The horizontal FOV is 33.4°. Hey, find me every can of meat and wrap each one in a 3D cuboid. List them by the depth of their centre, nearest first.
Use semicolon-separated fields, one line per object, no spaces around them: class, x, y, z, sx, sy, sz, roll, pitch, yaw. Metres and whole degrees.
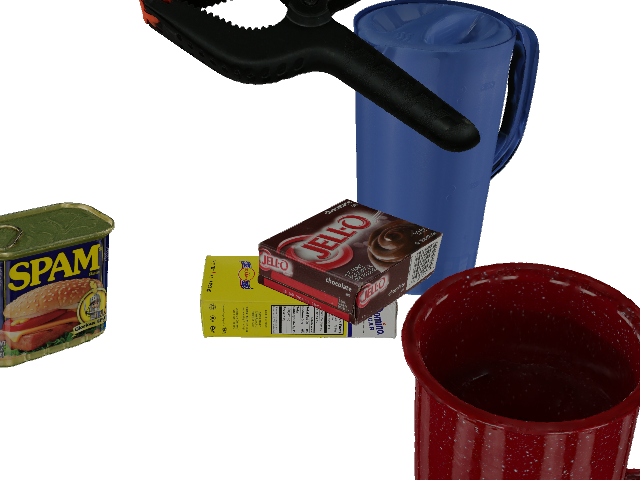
can of meat;-0.190;0.029;0.713;0.058;0.084;0.101;26;29;39

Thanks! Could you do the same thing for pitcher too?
pitcher;0.100;-0.081;0.930;0.149;0.243;0.144;9;31;13

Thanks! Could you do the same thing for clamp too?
clamp;-0.001;-0.124;0.626;0.210;0.164;0.036;-2;-24;-2

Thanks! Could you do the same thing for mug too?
mug;0.089;0.069;0.406;0.117;0.081;0.093;5;36;11

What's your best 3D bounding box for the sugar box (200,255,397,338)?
sugar box;-0.020;0.050;0.985;0.176;0.048;0.093;-2;27;-1

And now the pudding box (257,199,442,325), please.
pudding box;0.022;0.013;0.782;0.090;0.039;0.113;22;29;30
